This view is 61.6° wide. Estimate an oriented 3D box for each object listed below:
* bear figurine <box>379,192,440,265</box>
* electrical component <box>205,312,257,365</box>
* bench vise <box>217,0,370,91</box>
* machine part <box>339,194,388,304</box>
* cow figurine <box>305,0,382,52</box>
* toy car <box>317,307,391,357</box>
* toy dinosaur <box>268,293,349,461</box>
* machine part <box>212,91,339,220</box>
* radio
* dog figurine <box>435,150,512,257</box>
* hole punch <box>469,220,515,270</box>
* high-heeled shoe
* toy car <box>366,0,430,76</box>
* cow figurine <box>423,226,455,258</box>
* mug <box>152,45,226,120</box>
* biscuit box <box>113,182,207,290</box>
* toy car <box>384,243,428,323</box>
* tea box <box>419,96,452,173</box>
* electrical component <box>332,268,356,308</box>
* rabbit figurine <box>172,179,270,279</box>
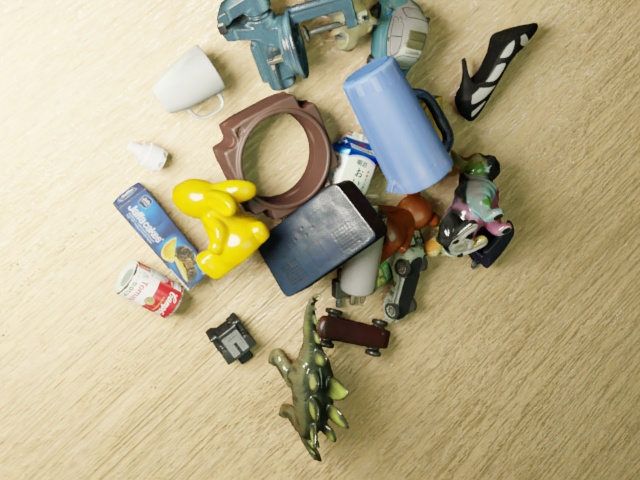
[{"bbox_3d":[0.161,-0.034,1.170,0.120,0.132,0.196,55,41,2],"label":"bear figurine"},{"bbox_3d":[-0.172,0.214,1.095,0.075,0.048,0.119,-33,118,-15],"label":"electrical component"},{"bbox_3d":[-0.041,-0.367,0.900,0.241,0.129,0.223,-11,125,10],"label":"bench vise"},{"bbox_3d":[0.085,0.023,1.069,0.079,0.079,0.243,-8,118,-26],"label":"machine part"},{"bbox_3d":[0.038,-0.441,0.968,0.127,0.086,0.194,-15,113,-17],"label":"cow figurine"},{"bbox_3d":[0.076,0.211,1.227,0.202,0.053,0.089,16,81,-32],"label":"toy car"},{"bbox_3d":[-0.018,0.295,1.120,0.105,0.199,0.470,-19,117,-26],"label":"toy dinosaur"},{"bbox_3d":[-0.079,-0.154,0.998,0.201,0.087,0.200,-33,119,-17],"label":"machine part"},{"bbox_3d":[-0.002,-0.003,1.011,0.229,0.073,0.131,-36,85,26],"label":"radio"},{"bbox_3d":[0.322,-0.094,1.186,0.191,0.219,0.108,-32,140,22],"label":"dog figurine"},{"bbox_3d":[0.426,0.006,1.330,0.142,0.092,0.115,-52,127,-8],"label":"hole punch"},{"bbox_3d":[0.399,-0.372,1.191,0.249,0.086,0.145,-30,122,-12],"label":"high-heeled shoe"},{"bbox_3d":[0.156,-0.390,1.036,0.109,0.103,0.161,3,103,-29],"label":"toy car"},{"bbox_3d":[0.314,-0.013,1.274,0.167,0.068,0.098,-47,130,-8],"label":"cow figurine"},{"bbox_3d":[-0.218,-0.250,0.898,0.107,0.081,0.109,-32,125,-3],"label":"mug"},{"bbox_3d":[-0.277,-0.005,0.953,0.059,0.063,0.202,-40,122,-12],"label":"biscuit box"},{"bbox_3d":[0.195,0.103,1.242,0.073,0.056,0.201,-13,124,-37],"label":"toy car"},{"bbox_3d":[0.216,-0.214,1.148,0.098,0.068,0.169,-23,115,-21],"label":"tea box"},{"bbox_3d":[0.058,0.105,1.198,0.063,0.021,0.093,-9,110,-27],"label":"electrical component"},{"bbox_3d":[-0.181,-0.038,0.931,0.173,0.162,0.122,48,44,-10],"label":"rabbit figurine"}]
